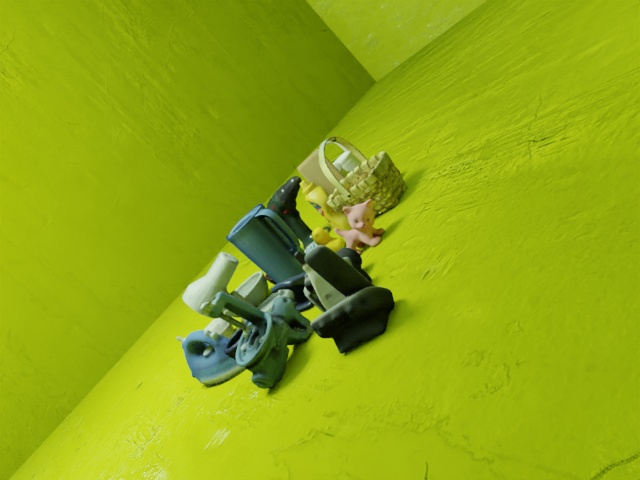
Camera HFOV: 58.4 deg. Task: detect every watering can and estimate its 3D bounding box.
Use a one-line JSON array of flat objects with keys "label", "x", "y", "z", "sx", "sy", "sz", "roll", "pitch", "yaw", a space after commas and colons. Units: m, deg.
[{"label": "watering can", "x": 0.078, "y": -0.253, "z": 1.900, "sx": 0.101, "sy": 0.194, "sz": 0.172, "roll": -44, "pitch": 13, "yaw": 3}]

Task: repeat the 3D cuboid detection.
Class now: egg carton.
[{"label": "egg carton", "x": -0.316, "y": 0.295, "z": 1.678, "sx": 0.150, "sy": 0.069, "sz": 0.107, "roll": -47, "pitch": 13, "yaw": -11}]

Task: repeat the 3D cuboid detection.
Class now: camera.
[{"label": "camera", "x": 0.040, "y": 0.069, "z": 1.225, "sx": 0.143, "sy": 0.101, "sz": 0.137, "roll": -29, "pitch": 20, "yaw": 49}]

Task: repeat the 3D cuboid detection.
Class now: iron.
[{"label": "iron", "x": -0.268, "y": 0.274, "z": 1.441, "sx": 0.257, "sy": 0.141, "sz": 0.119, "roll": -28, "pitch": 21, "yaw": 51}]

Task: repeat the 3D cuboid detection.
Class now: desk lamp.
[{"label": "desk lamp", "x": -0.238, "y": 0.149, "z": 1.573, "sx": 0.203, "sy": 0.214, "sz": 0.118, "roll": -43, "pitch": 13, "yaw": 6}]

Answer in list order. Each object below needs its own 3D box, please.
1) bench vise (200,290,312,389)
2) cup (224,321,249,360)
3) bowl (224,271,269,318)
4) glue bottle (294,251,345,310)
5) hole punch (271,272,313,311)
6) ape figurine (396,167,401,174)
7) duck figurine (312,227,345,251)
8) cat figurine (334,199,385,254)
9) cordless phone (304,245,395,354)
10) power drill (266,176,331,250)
[{"label": "bench vise", "x": -0.137, "y": 0.170, "z": 1.184, "sx": 0.121, "sy": 0.220, "sz": 0.207, "roll": -37, "pitch": 15, "yaw": 30}, {"label": "cup", "x": -0.150, "y": 0.239, "z": 1.289, "sx": 0.091, "sy": 0.095, "sz": 0.118, "roll": -38, "pitch": 15, "yaw": 26}, {"label": "bowl", "x": -0.207, "y": 0.176, "z": 1.706, "sx": 0.167, "sy": 0.075, "sz": 0.167, "roll": -42, "pitch": 13, "yaw": 13}, {"label": "glue bottle", "x": 0.015, "y": 0.083, "z": 1.097, "sx": 0.078, "sy": 0.173, "sz": 0.037, "roll": -38, "pitch": 15, "yaw": 26}, {"label": "hole punch", "x": -0.051, "y": 0.110, "z": 1.394, "sx": 0.108, "sy": 0.091, "sz": 0.101, "roll": -26, "pitch": 22, "yaw": 53}, {"label": "ape figurine", "x": 0.179, "y": -0.193, "z": 1.632, "sx": 0.076, "sy": 0.092, "sz": 0.078, "roll": -41, "pitch": 14, "yaw": 14}, {"label": "duck figurine", "x": 0.014, "y": 0.005, "z": 1.534, "sx": 0.077, "sy": 0.086, "sz": 0.104, "roll": -41, "pitch": 14, "yaw": 15}, {"label": "cat figurine", "x": 0.090, "y": -0.035, "z": 1.359, "sx": 0.127, "sy": 0.118, "sz": 0.067, "roll": -35, "pitch": 16, "yaw": 36}, {"label": "cordless phone", "x": 0.025, "y": 0.095, "z": 1.002, "sx": 0.147, "sy": 0.185, "sz": 0.094, "roll": -37, "pitch": 15, "yaw": 28}, {"label": "power drill", "x": -0.072, "y": -0.073, "z": 1.768, "sx": 0.229, "sy": 0.208, "sz": 0.076, "roll": -33, "pitch": 17, "yaw": 40}]
